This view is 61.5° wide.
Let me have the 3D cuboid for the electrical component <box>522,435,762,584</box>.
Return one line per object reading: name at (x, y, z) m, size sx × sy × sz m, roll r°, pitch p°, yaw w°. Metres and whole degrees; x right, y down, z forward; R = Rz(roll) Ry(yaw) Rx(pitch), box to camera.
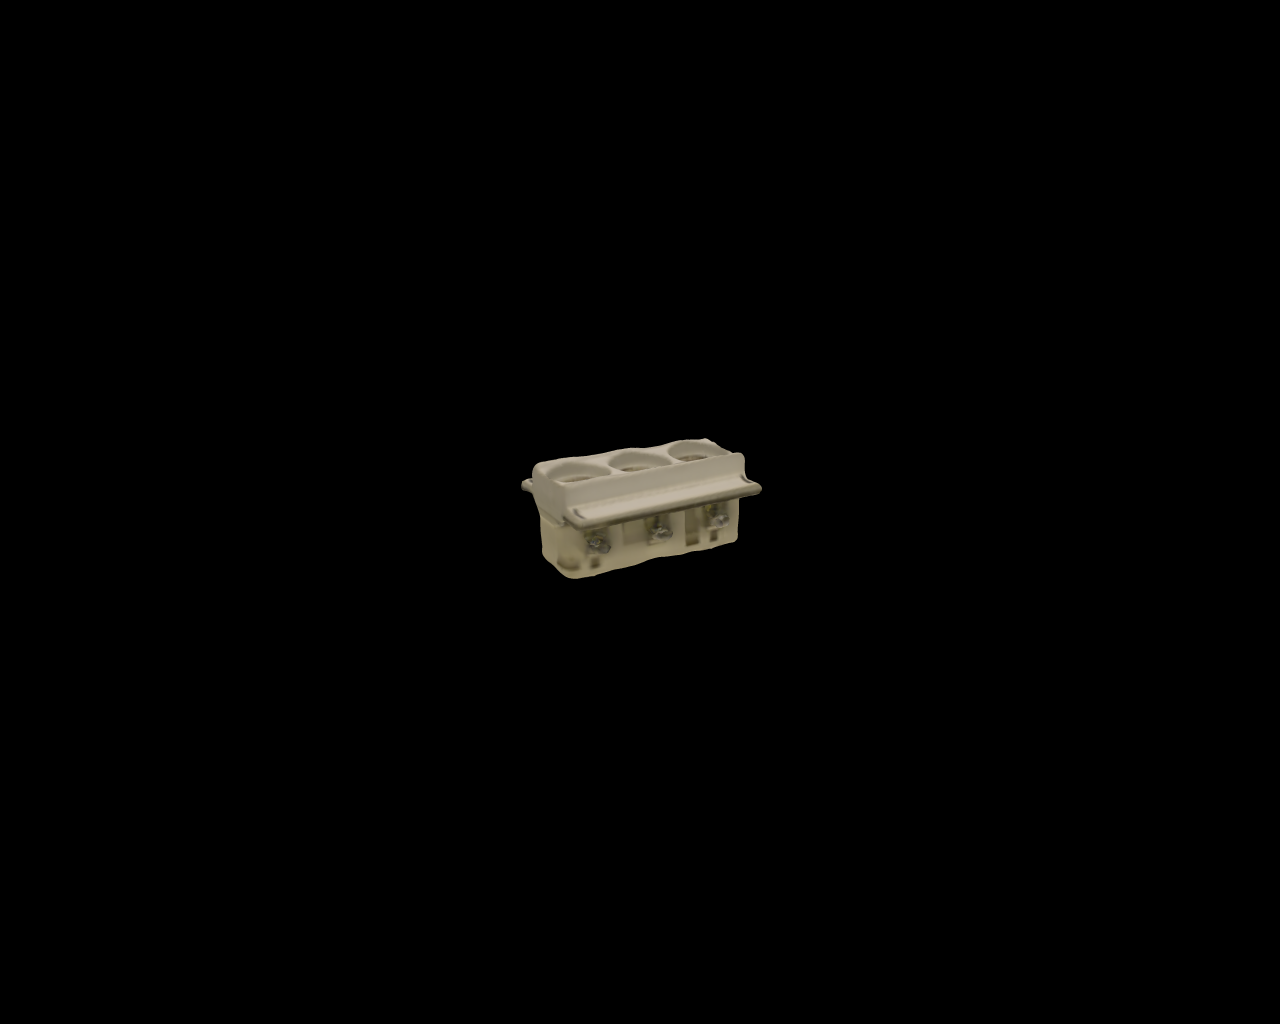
electrical component at (0.001, -0.003, 0.650) m, size 0.121 × 0.063 × 0.079 m, roll -11°, pitch 23°, yaw -27°
